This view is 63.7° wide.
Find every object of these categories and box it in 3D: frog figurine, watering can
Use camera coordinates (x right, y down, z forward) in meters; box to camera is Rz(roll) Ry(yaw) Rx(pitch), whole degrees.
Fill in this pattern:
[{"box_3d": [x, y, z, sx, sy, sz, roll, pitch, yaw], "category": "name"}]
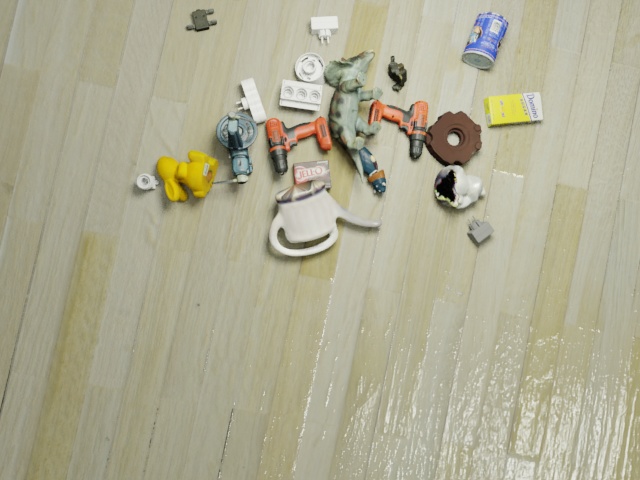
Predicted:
[{"box_3d": [0.440, -0.169, 1.622, 0.160, 0.121, 0.138, -12, 81, -41], "category": "frog figurine"}, {"box_3d": [0.005, -0.078, 1.552, 0.348, 0.105, 0.221, -18, 109, -8], "category": "watering can"}]
